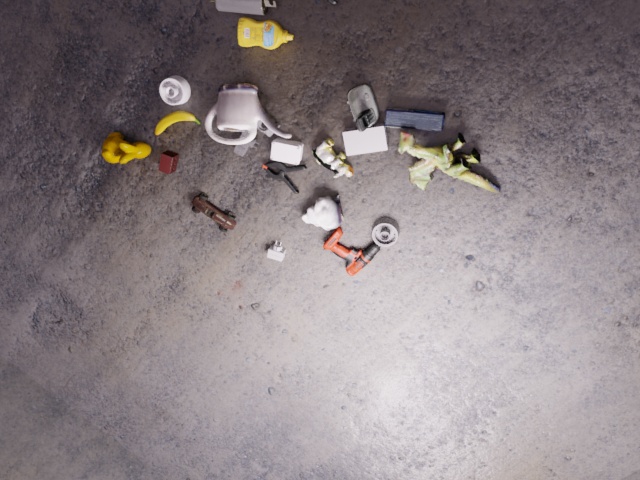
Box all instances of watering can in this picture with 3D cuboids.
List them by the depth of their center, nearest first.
[{"bbox_3d":[-0.258,-0.454,1.844,0.347,0.104,0.224,3,91,19],"label":"watering can"}]

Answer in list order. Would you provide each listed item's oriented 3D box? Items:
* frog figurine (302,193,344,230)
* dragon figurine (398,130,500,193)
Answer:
[{"bbox_3d":[0.006,-0.099,1.969,0.159,0.126,0.134,-11,130,5],"label":"frog figurine"},{"bbox_3d":[0.432,-0.251,1.829,0.240,0.125,0.405,-23,125,42],"label":"dragon figurine"}]
